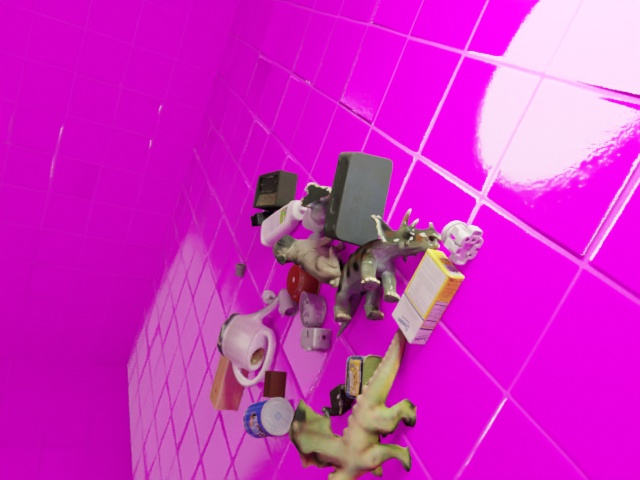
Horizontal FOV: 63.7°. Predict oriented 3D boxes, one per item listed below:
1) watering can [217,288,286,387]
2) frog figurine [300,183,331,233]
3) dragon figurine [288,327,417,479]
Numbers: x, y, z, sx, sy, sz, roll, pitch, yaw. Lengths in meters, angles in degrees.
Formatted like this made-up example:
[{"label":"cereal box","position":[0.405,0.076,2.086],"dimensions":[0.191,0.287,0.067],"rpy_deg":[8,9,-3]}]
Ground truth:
[{"label":"watering can","position":[-0.223,0.302,1.706],"dimensions":[0.225,0.103,0.348],"rpy_deg":[16,88,37]},{"label":"frog figurine","position":[0.005,-0.075,1.493],"dimensions":[0.141,0.123,0.156],"rpy_deg":[-105,2,-49]},{"label":"dragon figurine","position":[0.058,0.373,1.037],"dimensions":[0.121,0.242,0.414],"rpy_deg":[164,113,-65]}]
